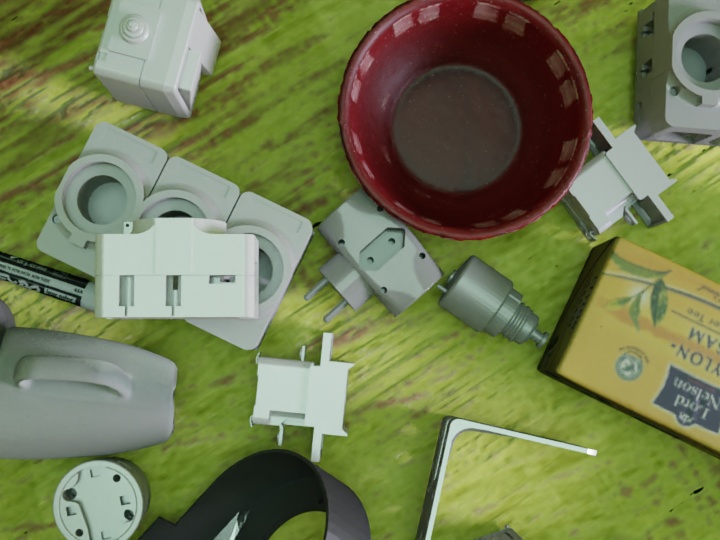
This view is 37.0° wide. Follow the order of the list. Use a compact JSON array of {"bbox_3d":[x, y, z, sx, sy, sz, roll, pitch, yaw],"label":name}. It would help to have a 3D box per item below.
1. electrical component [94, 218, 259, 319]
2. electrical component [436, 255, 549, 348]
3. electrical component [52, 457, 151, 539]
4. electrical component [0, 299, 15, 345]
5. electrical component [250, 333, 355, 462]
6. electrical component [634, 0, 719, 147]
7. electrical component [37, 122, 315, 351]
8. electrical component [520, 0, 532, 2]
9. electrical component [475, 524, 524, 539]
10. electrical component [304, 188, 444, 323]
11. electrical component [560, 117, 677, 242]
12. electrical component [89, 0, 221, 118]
[{"bbox_3d":[-0.105,0.000,0.626,0.089,0.050,0.055,0,86,-2],"label":"electrical component"},{"bbox_3d":[0.088,0.024,0.700,0.078,0.040,0.040,35,86,0],"label":"electrical component"},{"bbox_3d":[-0.161,0.145,0.680,0.055,0.047,0.055,0,86,-2],"label":"electrical component"},{"bbox_3d":[-0.260,0.079,0.668,0.052,0.073,0.138,11,86,-1],"label":"electrical component"},{"bbox_3d":[-0.037,0.079,0.691,0.064,0.042,0.081,6,85,0],"label":"electrical component"},{"bbox_3d":[0.262,-0.127,0.698,0.150,0.062,0.089,3,86,-7],"label":"electrical component"},{"bbox_3d":[-0.115,-0.020,0.686,0.150,0.061,0.089,26,86,0],"label":"electrical component"},{"bbox_3d":[0.099,-0.199,0.713,0.055,0.045,0.045,-9,86,-3],"label":"electrical component"},{"bbox_3d":[0.082,0.202,0.659,0.062,0.096,0.061,-19,87,-3],"label":"electrical component"},{"bbox_3d":[0.000,0.000,0.697,0.079,0.043,0.077,-42,88,-3],"label":"electrical component"},{"bbox_3d":[0.164,-0.055,0.707,0.064,0.042,0.081,-36,87,-3],"label":"electrical component"},{"bbox_3d":[-0.126,-0.138,0.676,0.061,0.096,0.061,15,86,-1],"label":"electrical component"}]
